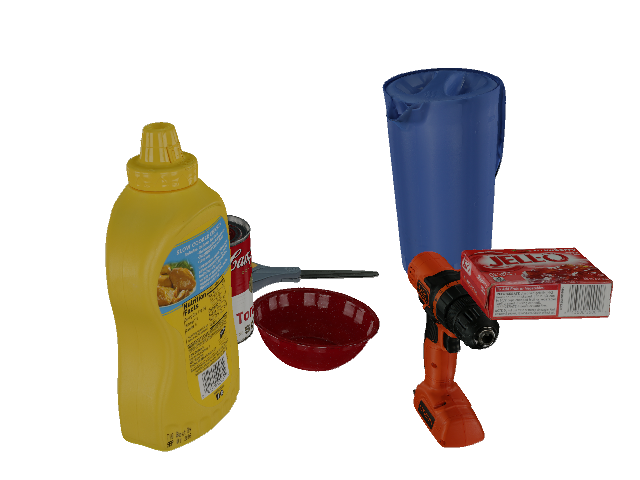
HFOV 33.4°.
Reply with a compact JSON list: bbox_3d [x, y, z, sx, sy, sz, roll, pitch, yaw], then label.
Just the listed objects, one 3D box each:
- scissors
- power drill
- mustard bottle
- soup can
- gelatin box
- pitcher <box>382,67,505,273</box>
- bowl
[{"bbox_3d":[-0.041,0.043,1.143,0.202,0.016,0.096,5,21,6],"label":"scissors"},{"bbox_3d":[0.143,0.123,1.140,0.057,0.188,0.184,-6,23,-11],"label":"power drill"},{"bbox_3d":[-0.089,0.023,0.643,0.058,0.192,0.096,11,26,26],"label":"mustard bottle"},{"bbox_3d":[-0.094,0.036,0.948,0.068,0.102,0.068,-1,25,0],"label":"soup can"},{"bbox_3d":[0.150,0.029,0.752,0.089,0.030,0.073,-1,18,-7],"label":"gelatin box"},{"bbox_3d":[0.154,-0.079,1.266,0.149,0.243,0.145,-4,25,2],"label":"pitcher"},{"bbox_3d":[-0.009,0.117,1.328,0.162,0.055,0.162,5,22,-2],"label":"bowl"}]
